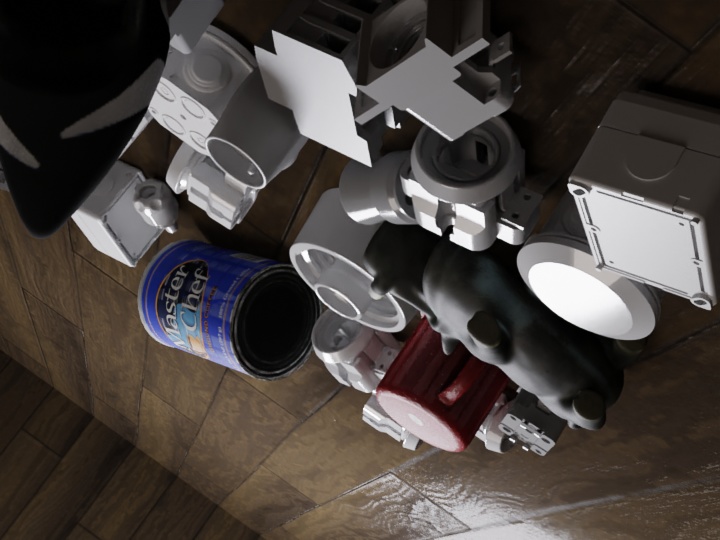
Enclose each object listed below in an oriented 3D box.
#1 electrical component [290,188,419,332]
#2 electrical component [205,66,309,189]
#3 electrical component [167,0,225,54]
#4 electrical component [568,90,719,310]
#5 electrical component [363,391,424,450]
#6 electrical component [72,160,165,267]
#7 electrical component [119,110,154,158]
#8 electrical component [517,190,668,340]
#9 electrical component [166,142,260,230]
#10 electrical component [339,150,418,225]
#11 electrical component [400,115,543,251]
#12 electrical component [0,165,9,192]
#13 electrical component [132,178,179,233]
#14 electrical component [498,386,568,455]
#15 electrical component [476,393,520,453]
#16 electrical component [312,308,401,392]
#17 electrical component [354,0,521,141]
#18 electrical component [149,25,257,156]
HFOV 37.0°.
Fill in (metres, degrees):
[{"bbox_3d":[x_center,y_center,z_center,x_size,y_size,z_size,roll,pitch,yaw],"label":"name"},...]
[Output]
[{"bbox_3d":[0.000,0.000,0.767,0.108,0.060,0.108,30,158,13],"label":"electrical component"},{"bbox_3d":[-0.053,-0.084,0.645,0.043,0.077,0.079,33,159,5],"label":"electrical component"},{"bbox_3d":[-0.137,-0.173,0.592,0.121,0.078,0.063,33,175,7],"label":"electrical component"},{"bbox_3d":[0.143,-0.031,0.492,0.062,0.061,0.096,22,161,31],"label":"electrical component"},{"bbox_3d":[0.041,0.127,0.982,0.057,0.058,0.078,33,159,14],"label":"electrical component"},{"bbox_3d":[-0.225,-0.053,0.996,0.061,0.061,0.096,24,156,27],"label":"electrical component"},{"bbox_3d":[-0.190,-0.132,0.771,0.089,0.061,0.150,41,159,-13],"label":"electrical component"},{"bbox_3d":[0.129,-0.004,0.575,0.080,0.051,0.080,30,159,13],"label":"electrical component"},{"bbox_3d":[-0.103,-0.070,0.780,0.057,0.058,0.078,32,159,1],"label":"electrical component"},{"bbox_3d":[0.020,-0.050,0.651,0.045,0.045,0.055,47,156,-27],"label":"electrical component"},{"bbox_3d":[0.058,-0.051,0.575,0.078,0.058,0.057,27,160,20],"label":"electrical component"},{"bbox_3d":[-0.310,-0.110,0.907,0.105,0.060,0.186,20,-178,-7],"label":"electrical component"},{"bbox_3d":[-0.179,-0.054,0.963,0.035,0.035,0.061,25,159,25],"label":"electrical component"},{"bbox_3d":[0.131,0.094,0.763,0.042,0.063,0.081,33,159,10],"label":"electrical component"},{"bbox_3d":[0.105,0.118,0.880,0.055,0.048,0.066,32,161,30],"label":"electrical component"},{"bbox_3d":[-0.005,0.064,0.918,0.078,0.058,0.057,16,154,42],"label":"electrical component"},{"bbox_3d":[0.037,-0.096,0.501,0.064,0.042,0.081,30,141,-33],"label":"electrical component"},{"bbox_3d":[-0.098,-0.115,0.684,0.080,0.051,0.080,30,158,13],"label":"electrical component"}]
